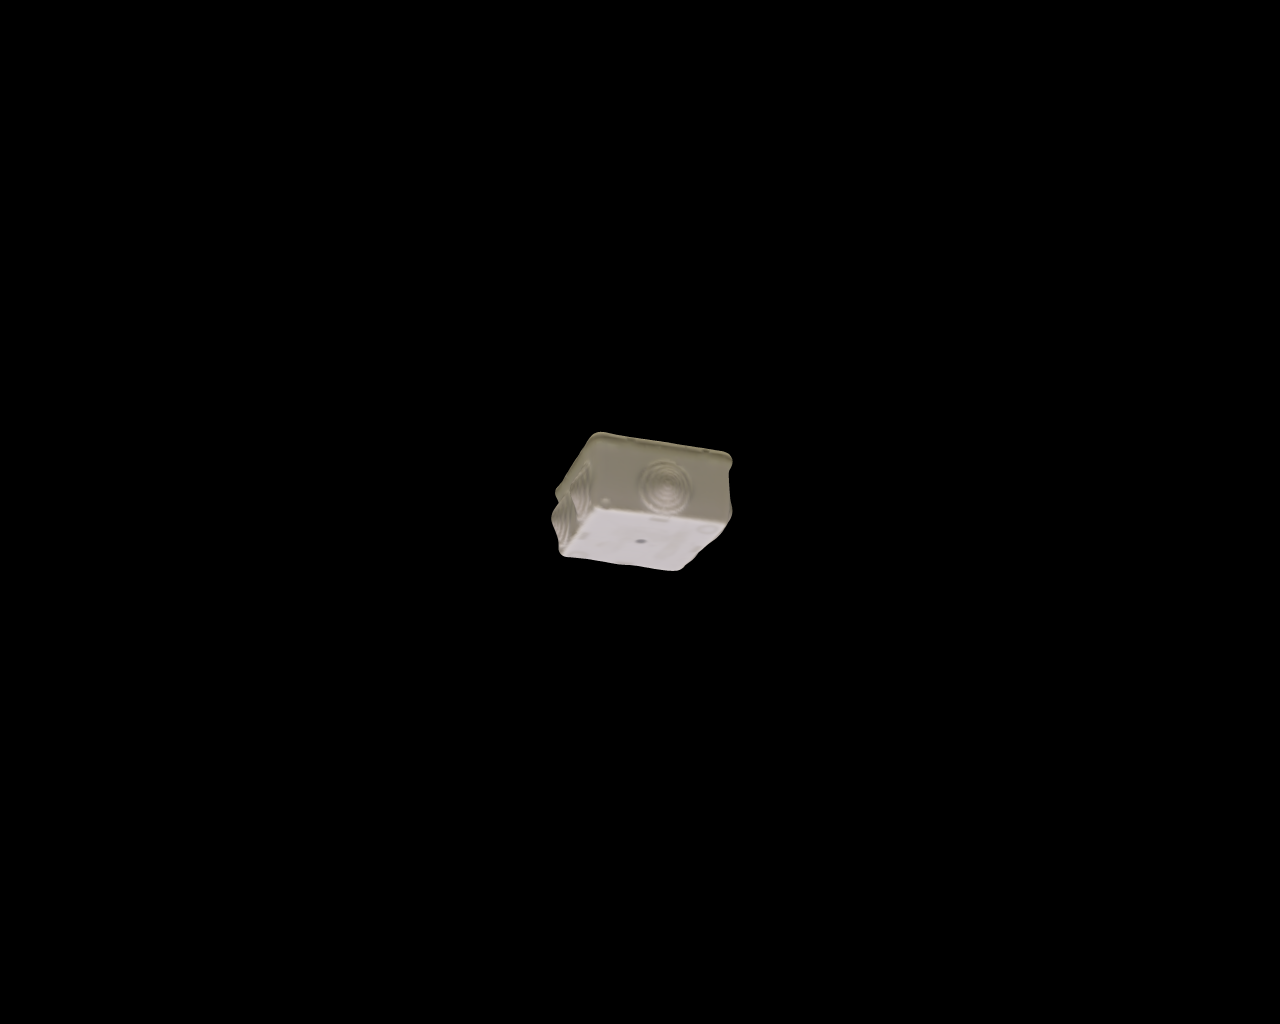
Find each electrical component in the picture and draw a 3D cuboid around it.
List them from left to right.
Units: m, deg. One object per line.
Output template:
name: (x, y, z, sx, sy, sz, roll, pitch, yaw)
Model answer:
electrical component: (0.001, -0.003, 0.650, 0.100, 0.048, 0.099, 8, -26, -18)
